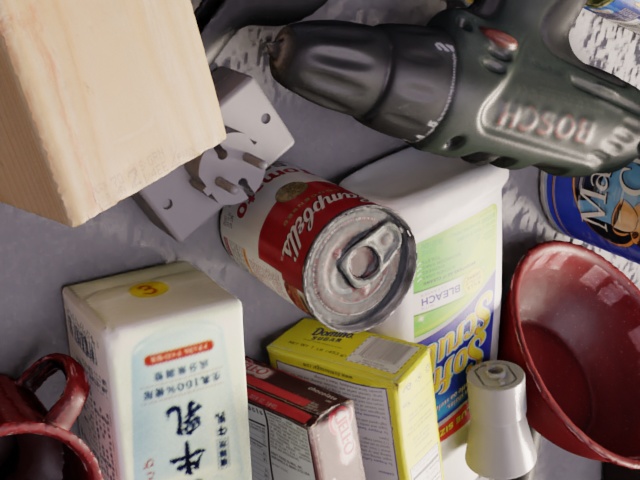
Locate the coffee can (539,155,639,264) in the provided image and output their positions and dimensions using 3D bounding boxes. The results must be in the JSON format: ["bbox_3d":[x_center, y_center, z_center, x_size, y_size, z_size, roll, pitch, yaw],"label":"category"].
[{"bbox_3d":[0.226,-0.030,0.683,0.102,0.140,0.103,-11,112,-29],"label":"coffee can"}]

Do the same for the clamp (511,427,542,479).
[{"bbox_3d":[0.123,0.202,0.711,0.209,0.036,0.164,-37,125,-60],"label":"clamp"}]

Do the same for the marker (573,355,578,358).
[{"bbox_3d":[0.177,0.088,0.769,0.120,0.020,0.020,-1,107,-31],"label":"marker"}]

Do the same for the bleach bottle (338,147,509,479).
[{"bbox_3d":[0.074,0.068,0.674,0.102,0.068,0.251,-24,121,-27],"label":"bleach bottle"}]

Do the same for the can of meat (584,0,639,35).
[{"bbox_3d":[0.210,-0.181,0.672,0.083,0.058,0.102,14,98,-32],"label":"can of meat"}]

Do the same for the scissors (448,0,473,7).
[{"bbox_3d":[0.154,-0.203,0.654,0.201,0.016,0.096,-45,126,-10],"label":"scissors"}]

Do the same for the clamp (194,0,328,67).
[{"bbox_3d":[-0.044,-0.130,0.543,0.171,0.039,0.120,-18,118,-26],"label":"clamp"}]

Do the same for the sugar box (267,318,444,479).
[{"bbox_3d":[0.028,0.140,0.648,0.048,0.093,0.176,-37,127,-42],"label":"sugar box"}]

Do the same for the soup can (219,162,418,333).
[{"bbox_3d":[-0.004,0.001,0.575,0.068,0.102,0.068,-11,112,-28],"label":"soup can"}]

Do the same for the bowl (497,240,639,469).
[{"bbox_3d":[0.170,0.083,0.710,0.161,0.162,0.055,21,140,-28],"label":"bowl"}]

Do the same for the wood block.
[{"bbox_3d":[-0.120,-0.121,0.424,0.090,0.091,0.206,-35,126,-34],"label":"wood block"}]

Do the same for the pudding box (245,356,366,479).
[{"bbox_3d":[-0.017,0.132,0.619,0.039,0.090,0.113,-27,120,-37],"label":"pudding box"}]

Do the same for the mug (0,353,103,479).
[{"bbox_3d":[-0.158,0.106,0.530,0.093,0.082,0.117,37,86,-35],"label":"mug"}]
